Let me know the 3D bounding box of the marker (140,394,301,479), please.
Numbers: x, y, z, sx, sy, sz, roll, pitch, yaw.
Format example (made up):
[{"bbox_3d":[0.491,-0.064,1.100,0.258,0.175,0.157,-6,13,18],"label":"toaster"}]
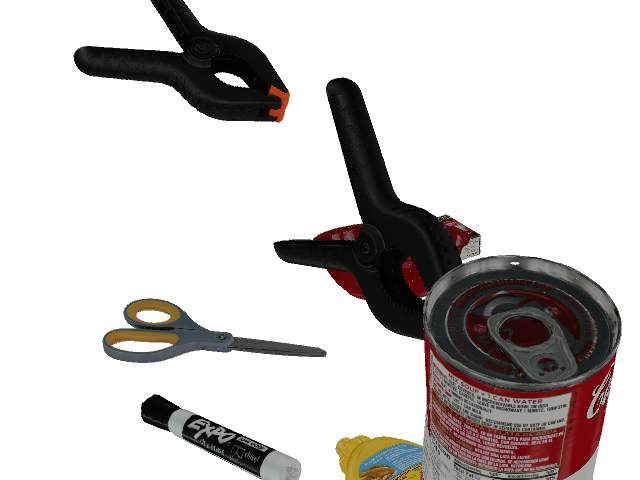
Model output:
[{"bbox_3d":[-0.062,0.117,0.629,0.121,0.020,0.020,16,10,37],"label":"marker"}]

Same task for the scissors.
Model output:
[{"bbox_3d":[-0.101,0.084,0.998,0.201,0.016,0.096,-2,33,-10],"label":"scissors"}]

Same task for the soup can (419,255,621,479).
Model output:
[{"bbox_3d":[0.071,0.066,0.399,0.068,0.102,0.068,-1,37,1],"label":"soup can"}]

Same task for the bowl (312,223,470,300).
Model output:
[{"bbox_3d":[0.072,0.024,1.087,0.162,0.055,0.162,-3,13,1],"label":"bowl"}]

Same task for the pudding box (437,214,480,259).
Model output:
[{"bbox_3d":[0.170,0.004,1.599,0.113,0.039,0.090,-18,28,-22],"label":"pudding box"}]

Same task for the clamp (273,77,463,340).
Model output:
[{"bbox_3d":[0.044,-0.008,0.762,0.036,0.165,0.210,-11,38,-36],"label":"clamp"}]

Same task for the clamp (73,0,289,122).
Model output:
[{"bbox_3d":[-0.101,-0.155,0.872,0.171,0.120,0.039,22,-27,-4],"label":"clamp"}]

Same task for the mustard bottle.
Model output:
[{"bbox_3d":[0.078,0.222,0.946,0.096,0.058,0.192,-19,28,-32],"label":"mustard bottle"}]
